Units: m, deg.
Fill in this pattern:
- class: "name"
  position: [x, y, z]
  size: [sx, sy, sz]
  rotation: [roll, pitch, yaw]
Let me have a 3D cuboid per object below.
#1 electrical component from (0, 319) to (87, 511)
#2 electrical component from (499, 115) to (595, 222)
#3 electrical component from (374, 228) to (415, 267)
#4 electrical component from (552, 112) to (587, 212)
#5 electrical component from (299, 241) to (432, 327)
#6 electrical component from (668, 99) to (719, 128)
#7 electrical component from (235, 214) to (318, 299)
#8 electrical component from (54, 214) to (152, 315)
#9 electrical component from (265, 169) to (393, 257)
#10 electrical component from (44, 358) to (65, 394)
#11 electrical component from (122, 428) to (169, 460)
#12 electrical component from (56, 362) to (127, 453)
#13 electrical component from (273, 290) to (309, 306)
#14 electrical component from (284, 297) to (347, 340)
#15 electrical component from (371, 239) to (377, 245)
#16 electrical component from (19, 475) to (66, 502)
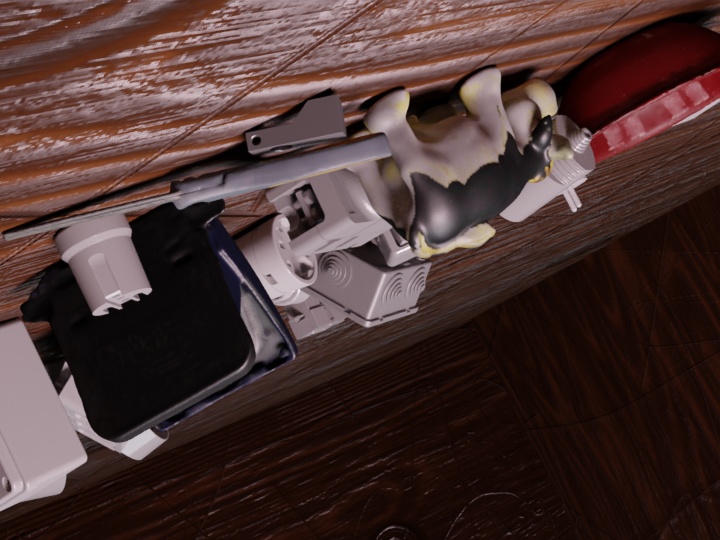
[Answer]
- class: "electrical component"
  position: [-0.248, 0.104, 0.720]
  size: [0.056, 0.108, 0.109]
  rotation: [-22, 172, -46]
- class: "electrical component"
  position: [0.126, -0.071, 0.734]
  size: [0.043, 0.043, 0.081]
  rotation: [-18, 165, -45]
- class: "electrical component"
  position: [0.052, -0.052, 0.810]
  size: [0.096, 0.061, 0.061]
  rotation: [-25, 172, -6]
- class: "electrical component"
  position: [0.168, -0.085, 0.913]
  size: [0.047, 0.075, 0.083]
  rotation: [-25, 173, -4]
- class: "electrical component"
  position: [0.000, 0.000, 0.880]
  size: [0.100, 0.100, 0.048]
  rotation: [-13, 127, -59]
- class: "electrical component"
  position: [0.260, -0.150, 0.877]
  size: [0.083, 0.047, 0.076]
  rotation: [-21, 171, -30]
- class: "electrical component"
  position: [-0.065, -0.006, 0.777]
  size: [0.047, 0.055, 0.055]
  rotation: [-25, 173, 23]
- class: "electrical component"
  position: [-0.138, -0.003, 0.581]
  size: [0.040, 0.046, 0.040]
  rotation: [-25, 173, -3]
- class: "electrical component"
  position: [-0.008, -0.046, 0.698]
  size: [0.056, 0.050, 0.089]
  rotation: [-29, 172, 29]
- class: "electrical component"
  position: [-0.269, 0.125, 0.914]
  size: [0.066, 0.076, 0.047]
  rotation: [-30, 171, 33]
- class: "electrical component"
  position: [-0.243, 0.147, 1.096]
  size: [0.064, 0.099, 0.099]
  rotation: [-32, 172, 1]
- class: "electrical component"
  position: [-0.191, 0.083, 0.840]
  size: [0.089, 0.062, 0.150]
  rotation: [-62, -175, -19]
- class: "electrical component"
  position: [-0.068, 0.009, 0.913]
  size: [0.043, 0.043, 0.062]
  rotation: [-30, 170, 27]
- class: "electrical component"
  position: [-0.050, 0.035, 1.095]
  size: [0.048, 0.055, 0.066]
  rotation: [-32, 170, 40]
- class: "electrical component"
  position: [0.029, -0.043, 0.875]
  size: [0.048, 0.048, 0.062]
  rotation: [-27, 179, 12]
- class: "electrical component"
  position: [-0.275, 0.129, 0.828]
  size: [0.060, 0.108, 0.108]
  rotation: [-13, 167, -33]
